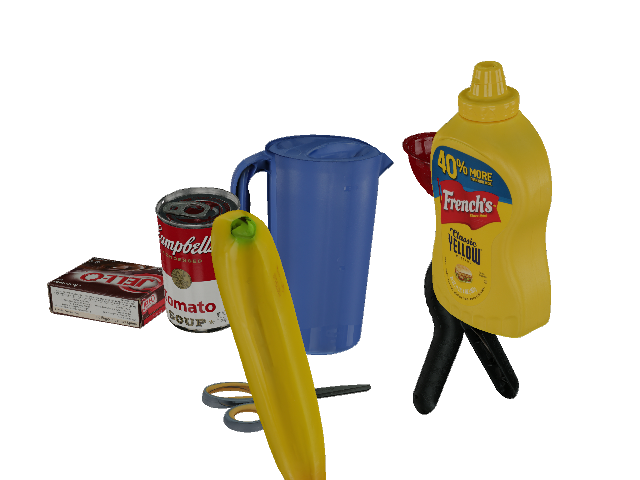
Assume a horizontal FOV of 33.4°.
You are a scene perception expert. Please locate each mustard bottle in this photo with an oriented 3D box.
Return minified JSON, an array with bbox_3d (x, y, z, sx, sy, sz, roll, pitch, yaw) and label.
[{"bbox_3d":[0.118,-0.032,0.749,0.058,0.192,0.096,-21,32,-29],"label":"mustard bottle"}]

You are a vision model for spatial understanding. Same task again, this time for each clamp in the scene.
[{"bbox_3d":[0.123,0.076,0.972,0.120,0.171,0.039,-14,4,-40],"label":"clamp"}]

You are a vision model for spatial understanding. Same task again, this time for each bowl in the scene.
[{"bbox_3d":[0.174,-0.081,1.274,0.162,0.055,0.162,5,22,-2],"label":"bowl"}]

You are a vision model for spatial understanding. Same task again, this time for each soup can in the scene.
[{"bbox_3d":[-0.098,0.016,0.876,0.068,0.102,0.068,0,29,0],"label":"soup can"}]

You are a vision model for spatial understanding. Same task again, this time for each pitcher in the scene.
[{"bbox_3d":[-0.011,0.004,1.231,0.149,0.243,0.144,11,19,23],"label":"pitcher"}]

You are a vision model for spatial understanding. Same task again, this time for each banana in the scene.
[{"bbox_3d":[-0.030,0.057,0.587,0.037,0.198,0.069,-11,32,5],"label":"banana"}]

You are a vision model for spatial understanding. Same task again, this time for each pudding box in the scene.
[{"bbox_3d":[-0.216,0.054,1.127,0.114,0.039,0.090,6,18,20],"label":"pudding box"}]

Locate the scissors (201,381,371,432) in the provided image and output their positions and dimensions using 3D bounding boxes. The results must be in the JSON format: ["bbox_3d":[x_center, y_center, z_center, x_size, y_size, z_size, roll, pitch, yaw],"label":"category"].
[{"bbox_3d":[-0.030,0.184,1.189,0.201,0.016,0.096,4,23,-13],"label":"scissors"}]
